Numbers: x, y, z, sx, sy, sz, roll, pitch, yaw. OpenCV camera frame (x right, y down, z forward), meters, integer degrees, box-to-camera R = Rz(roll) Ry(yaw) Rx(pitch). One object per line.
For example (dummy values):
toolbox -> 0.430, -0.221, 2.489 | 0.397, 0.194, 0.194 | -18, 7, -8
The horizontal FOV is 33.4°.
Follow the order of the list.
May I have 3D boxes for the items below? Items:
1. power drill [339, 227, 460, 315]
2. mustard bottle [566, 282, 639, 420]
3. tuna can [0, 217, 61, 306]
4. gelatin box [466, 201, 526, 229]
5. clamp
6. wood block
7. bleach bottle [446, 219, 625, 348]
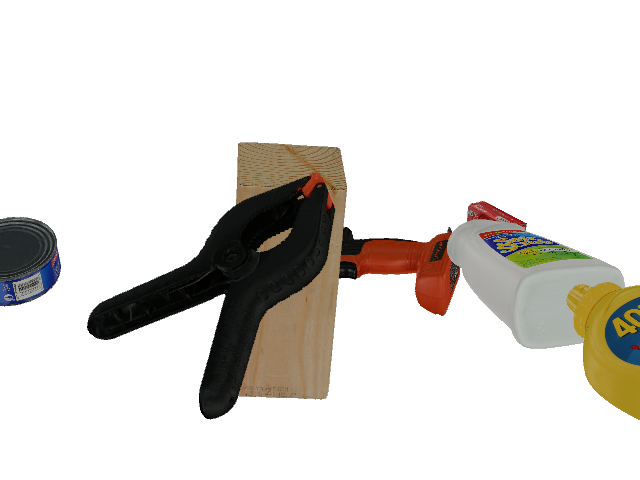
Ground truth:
power drill -> 0.045, 0.033, 1.118 | 0.188, 0.057, 0.184 | 6, 31, 17
mustard bottle -> 0.214, 0.075, 0.633 | 0.096, 0.058, 0.192 | -20, 32, -21
tuna can -> -0.273, 0.019, 0.939 | 0.086, 0.034, 0.086 | 0, 39, 0
gelatin box -> 0.204, 0.007, 1.264 | 0.030, 0.089, 0.073 | -15, 32, -29
clamp -> -0.046, 0.029, 0.644 | 0.120, 0.171, 0.039 | 40, -16, 34
wood block -> -0.031, 0.028, 0.932 | 0.090, 0.206, 0.091 | 2, 28, -5
bleach bottle -> 0.171, 0.025, 0.967 | 0.102, 0.068, 0.251 | -6, 14, -14
